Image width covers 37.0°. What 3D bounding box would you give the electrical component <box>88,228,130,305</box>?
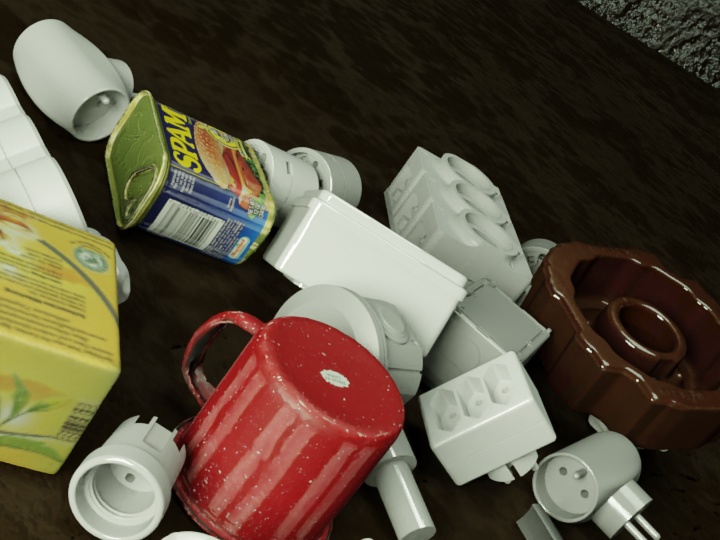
[{"bbox_3d":[-0.144,-0.005,0.565,0.035,0.035,0.061,14,29,-40],"label":"electrical component"}]

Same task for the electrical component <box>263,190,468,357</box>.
[{"bbox_3d":[0.000,0.000,0.676,0.109,0.056,0.109,32,-2,-10],"label":"electrical component"}]

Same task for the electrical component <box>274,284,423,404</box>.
[{"bbox_3d":[-0.010,0.050,0.589,0.051,0.080,0.080,12,33,-52],"label":"electrical component"}]

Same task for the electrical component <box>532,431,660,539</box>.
[{"bbox_3d":[0.158,0.143,0.684,0.079,0.043,0.077,47,26,22],"label":"electrical component"}]

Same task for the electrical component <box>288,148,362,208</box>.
[{"bbox_3d":[-0.031,-0.061,0.792,0.055,0.055,0.047,47,22,22],"label":"electrical component"}]

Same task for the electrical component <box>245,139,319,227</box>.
[{"bbox_3d":[-0.062,-0.058,0.746,0.047,0.055,0.055,16,31,-45],"label":"electrical component"}]

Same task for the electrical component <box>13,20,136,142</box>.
[{"bbox_3d":[-0.180,-0.126,0.724,0.077,0.043,0.079,48,26,24],"label":"electrical component"}]

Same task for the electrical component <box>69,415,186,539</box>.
[{"bbox_3d":[-0.097,0.087,0.457,0.040,0.040,0.046,34,18,-5],"label":"electrical component"}]

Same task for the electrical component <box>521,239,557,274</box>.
[{"bbox_3d":[0.152,0.002,0.920,0.055,0.055,0.047,38,20,4],"label":"electrical component"}]

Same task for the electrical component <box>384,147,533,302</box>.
[{"bbox_3d":[0.079,-0.032,0.875,0.089,0.061,0.150,27,26,-19],"label":"electrical component"}]

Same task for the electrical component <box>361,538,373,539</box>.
[{"bbox_3d":[-0.011,0.154,0.371,0.060,0.108,0.108,43,24,1],"label":"electrical component"}]

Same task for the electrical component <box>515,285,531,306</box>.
[{"bbox_3d":[0.148,0.042,0.854,0.055,0.048,0.066,11,34,-30],"label":"electrical component"}]

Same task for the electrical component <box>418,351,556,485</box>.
[{"bbox_3d":[0.083,0.101,0.647,0.076,0.066,0.047,57,11,-32],"label":"electrical component"}]

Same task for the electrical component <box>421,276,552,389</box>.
[{"bbox_3d":[0.081,0.051,0.728,0.062,0.061,0.096,41,25,12],"label":"electrical component"}]

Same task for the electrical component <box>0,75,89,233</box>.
[{"bbox_3d":[-0.195,-0.043,0.547,0.074,0.052,0.138,-25,47,-18],"label":"electrical component"}]

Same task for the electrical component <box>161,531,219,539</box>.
[{"bbox_3d":[-0.070,0.133,0.404,0.048,0.048,0.062,37,31,2],"label":"electrical component"}]

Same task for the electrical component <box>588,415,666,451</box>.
[{"bbox_3d":[0.206,0.113,0.803,0.062,0.043,0.043,32,24,-12],"label":"electrical component"}]
